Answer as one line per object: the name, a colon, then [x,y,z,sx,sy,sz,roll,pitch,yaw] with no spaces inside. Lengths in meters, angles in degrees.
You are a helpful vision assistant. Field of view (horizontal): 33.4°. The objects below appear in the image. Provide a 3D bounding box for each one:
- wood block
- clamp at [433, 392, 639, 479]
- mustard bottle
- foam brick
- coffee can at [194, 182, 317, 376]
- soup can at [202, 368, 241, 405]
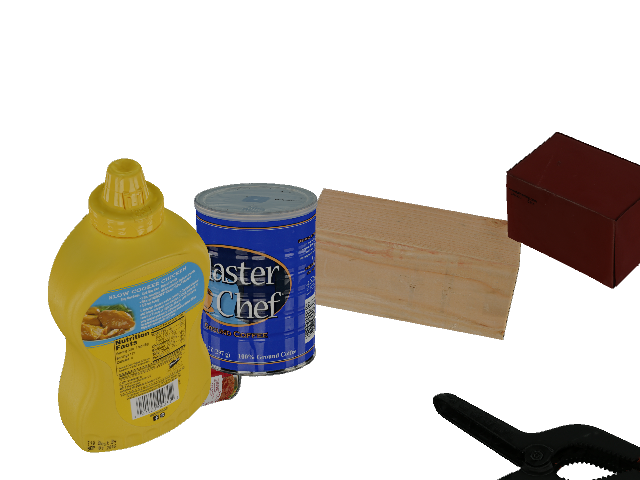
wood block: [0.090,0.022,1.068,0.206,0.090,0.090,10,30,8]
clamp: [0.175,0.199,0.889,0.210,0.036,0.164,3,39,23]
mustard bottle: [-0.111,0.036,0.627,0.096,0.192,0.058,-21,45,-29]
foam brick: [0.154,-0.019,0.625,0.051,0.053,0.078,-36,46,-27]
coffee can: [-0.054,0.031,0.907,0.103,0.140,0.103,0,17,0]
soup can: [-0.147,0.152,1.164,0.102,0.068,0.069,-9,6,-42]
